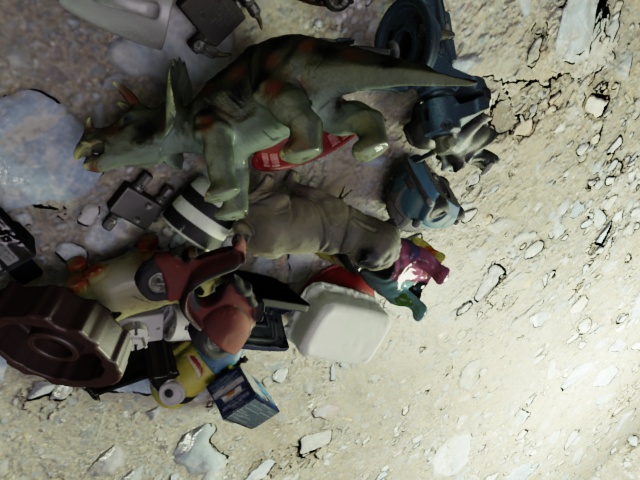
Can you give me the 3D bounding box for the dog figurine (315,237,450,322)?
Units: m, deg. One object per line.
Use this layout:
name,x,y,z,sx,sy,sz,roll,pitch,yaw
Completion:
dog figurine,0.097,0.025,0.891,0.219,0.191,0.108,30,107,-5

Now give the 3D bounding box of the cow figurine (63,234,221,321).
cow figurine,-0.226,0.062,0.727,0.195,0.086,0.127,-18,128,-16

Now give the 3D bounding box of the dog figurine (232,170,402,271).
dog figurine,0.000,-0.006,0.720,0.172,0.191,0.121,-40,145,-44

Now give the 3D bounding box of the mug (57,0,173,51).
mug,-0.206,-0.242,0.540,0.107,0.110,0.080,9,119,-20

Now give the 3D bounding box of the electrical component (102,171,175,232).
electrical component,-0.237,-0.043,0.696,0.094,0.021,0.063,-49,131,5

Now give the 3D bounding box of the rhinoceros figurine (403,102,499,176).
rhinoceros figurine,0.220,-0.160,0.858,0.190,0.073,0.112,13,111,-35

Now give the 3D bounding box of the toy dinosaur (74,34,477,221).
toy dinosaur,-0.058,-0.146,0.572,0.405,0.192,0.131,-21,169,17

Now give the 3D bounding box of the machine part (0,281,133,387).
machine part,-0.326,0.122,0.672,0.179,0.056,0.179,7,138,6

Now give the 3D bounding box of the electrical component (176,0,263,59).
electrical component,-0.116,-0.258,0.616,0.102,0.045,0.078,-39,132,-3

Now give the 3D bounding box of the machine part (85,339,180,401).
machine part,-0.279,0.191,0.790,0.139,0.084,0.039,-18,154,-3

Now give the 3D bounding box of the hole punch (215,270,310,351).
hole punch,-0.095,0.104,0.809,0.142,0.116,0.092,12,107,-38

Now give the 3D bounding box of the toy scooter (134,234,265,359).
toy scooter,-0.129,0.065,0.683,0.135,0.075,0.183,-36,123,-1

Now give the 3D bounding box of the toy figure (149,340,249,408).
toy figure,-0.181,0.193,0.840,0.180,0.082,0.089,-37,143,-12

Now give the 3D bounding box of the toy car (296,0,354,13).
toy car,-0.047,-0.309,0.597,0.202,0.089,0.053,18,108,-39

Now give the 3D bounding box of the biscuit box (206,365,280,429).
biscuit box,-0.121,0.262,0.879,0.063,0.059,0.202,-33,157,-9

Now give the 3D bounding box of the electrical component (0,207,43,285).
electrical component,-0.379,0.016,0.634,0.075,0.048,0.119,-28,128,-12

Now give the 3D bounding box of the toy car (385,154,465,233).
toy car,0.161,-0.061,0.877,0.103,0.109,0.161,-32,154,23

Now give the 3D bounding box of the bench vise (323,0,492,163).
bench vise,0.104,-0.215,0.697,0.240,0.129,0.223,-4,96,-29
